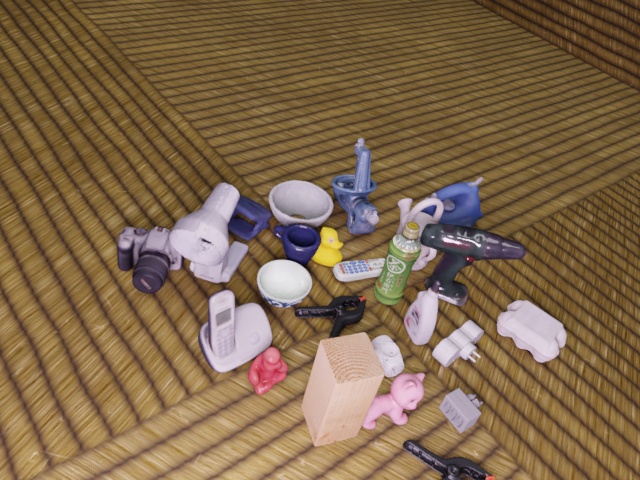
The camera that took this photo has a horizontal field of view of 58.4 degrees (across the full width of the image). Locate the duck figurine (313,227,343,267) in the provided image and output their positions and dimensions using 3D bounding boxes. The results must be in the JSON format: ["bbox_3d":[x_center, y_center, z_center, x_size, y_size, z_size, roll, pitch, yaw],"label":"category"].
[{"bbox_3d":[0.013,0.005,1.395,0.104,0.086,0.078,33,45,20],"label":"duck figurine"}]

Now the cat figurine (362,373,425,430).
[{"bbox_3d":[0.142,0.296,1.086,0.128,0.118,0.067,-4,44,-19],"label":"cat figurine"}]

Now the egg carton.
[{"bbox_3d":[0.486,0.207,1.315,0.150,0.069,0.107,36,46,23],"label":"egg carton"}]

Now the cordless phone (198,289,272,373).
[{"bbox_3d":[-0.160,0.156,1.106,0.148,0.185,0.094,-26,55,-36],"label":"cordless phone"}]

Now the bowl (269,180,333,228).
[{"bbox_3d":[-0.053,-0.076,1.474,0.167,0.075,0.167,8,42,-7],"label":"bowl"}]

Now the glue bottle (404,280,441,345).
[{"bbox_3d":[0.228,0.147,1.232,0.037,0.173,0.078,-6,45,-21],"label":"glue bottle"}]

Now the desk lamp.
[{"bbox_3d":[-0.233,-0.007,1.243,0.118,0.213,0.203,19,42,6],"label":"desk lamp"}]

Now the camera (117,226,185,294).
[{"bbox_3d":[-0.374,0.039,1.239,0.143,0.101,0.137,10,42,-5],"label":"camera"}]

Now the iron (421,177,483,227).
[{"bbox_3d":[0.334,-0.092,1.549,0.259,0.141,0.118,-16,50,-30],"label":"iron"}]

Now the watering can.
[{"bbox_3d":[0.239,-0.031,1.415,0.101,0.194,0.172,-26,55,-36],"label":"watering can"}]

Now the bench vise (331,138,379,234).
[{"bbox_3d":[0.115,-0.138,1.479,0.122,0.220,0.206,-22,52,-33],"label":"bench vise"}]

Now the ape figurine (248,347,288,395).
[{"bbox_3d":[-0.098,0.241,1.099,0.078,0.092,0.076,4,42,-11],"label":"ape figurine"}]

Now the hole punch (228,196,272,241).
[{"bbox_3d":[-0.183,-0.071,1.420,0.108,0.091,0.101,31,44,18],"label":"hole punch"}]

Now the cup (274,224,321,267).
[{"bbox_3d":[-0.061,0.019,1.352,0.117,0.095,0.092,23,42,11],"label":"cup"}]

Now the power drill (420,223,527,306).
[{"bbox_3d":[0.335,0.053,1.339,0.229,0.208,0.076,20,42,7],"label":"power drill"}]
